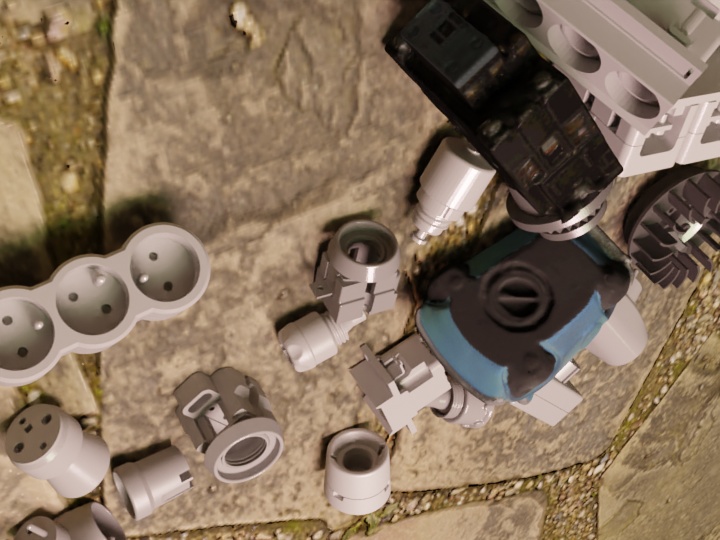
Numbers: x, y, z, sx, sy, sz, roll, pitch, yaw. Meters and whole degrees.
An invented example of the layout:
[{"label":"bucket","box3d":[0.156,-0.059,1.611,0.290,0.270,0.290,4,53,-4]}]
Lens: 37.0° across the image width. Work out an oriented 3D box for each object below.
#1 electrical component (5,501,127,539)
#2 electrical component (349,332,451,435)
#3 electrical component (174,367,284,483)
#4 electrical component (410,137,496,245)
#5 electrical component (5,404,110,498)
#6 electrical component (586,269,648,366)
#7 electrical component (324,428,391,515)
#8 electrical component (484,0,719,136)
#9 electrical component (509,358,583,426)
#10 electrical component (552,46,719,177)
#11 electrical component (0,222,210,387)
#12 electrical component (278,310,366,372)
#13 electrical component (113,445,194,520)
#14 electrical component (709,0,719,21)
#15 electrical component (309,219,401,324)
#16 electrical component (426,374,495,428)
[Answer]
[{"label":"electrical component","box3d":[-0.217,0.197,0.755,0.077,0.044,0.079,-36,141,1]},{"label":"electrical component","box3d":[0.033,0.085,0.827,0.064,0.042,0.081,-34,143,-8]},{"label":"electrical component","box3d":[-0.088,0.110,0.750,0.058,0.057,0.078,-42,141,8]},{"label":"electrical component","box3d":[0.057,-0.051,0.705,0.040,0.040,0.078,6,126,-40]},{"label":"electrical component","box3d":[-0.193,0.115,0.688,0.045,0.045,0.055,-35,141,-1]},{"label":"electrical component","box3d":[0.206,0.025,0.883,0.077,0.043,0.079,44,68,-29]},{"label":"electrical component","box3d":[-0.002,0.161,0.869,0.055,0.055,0.047,-18,135,-21]},{"label":"electrical component","box3d":[0.136,-0.142,0.597,0.063,0.121,0.078,-49,175,-14]},{"label":"electrical component","box3d":[0.161,0.083,0.913,0.075,0.047,0.083,-45,141,12]},{"label":"electrical component","box3d":[0.207,-0.116,0.709,0.150,0.089,0.061,-13,136,-26]},{"label":"electrical component","box3d":[-0.156,0.022,0.614,0.138,0.052,0.074,-26,-179,-22]},{"label":"electrical component","box3d":[-0.024,0.043,0.747,0.061,0.035,0.035,-28,141,-13]},{"label":"electrical component","box3d":[-0.146,0.149,0.763,0.046,0.040,0.040,-23,140,-25]},{"label":"electrical component","box3d":[0.230,-0.191,0.685,0.077,0.043,0.079,-13,137,-26]},{"label":"electrical component","box3d":[0.000,0.000,0.712,0.066,0.048,0.055,-15,145,-23]},{"label":"electrical component","box3d":[0.076,0.104,0.876,0.062,0.048,0.048,8,125,-33]}]
